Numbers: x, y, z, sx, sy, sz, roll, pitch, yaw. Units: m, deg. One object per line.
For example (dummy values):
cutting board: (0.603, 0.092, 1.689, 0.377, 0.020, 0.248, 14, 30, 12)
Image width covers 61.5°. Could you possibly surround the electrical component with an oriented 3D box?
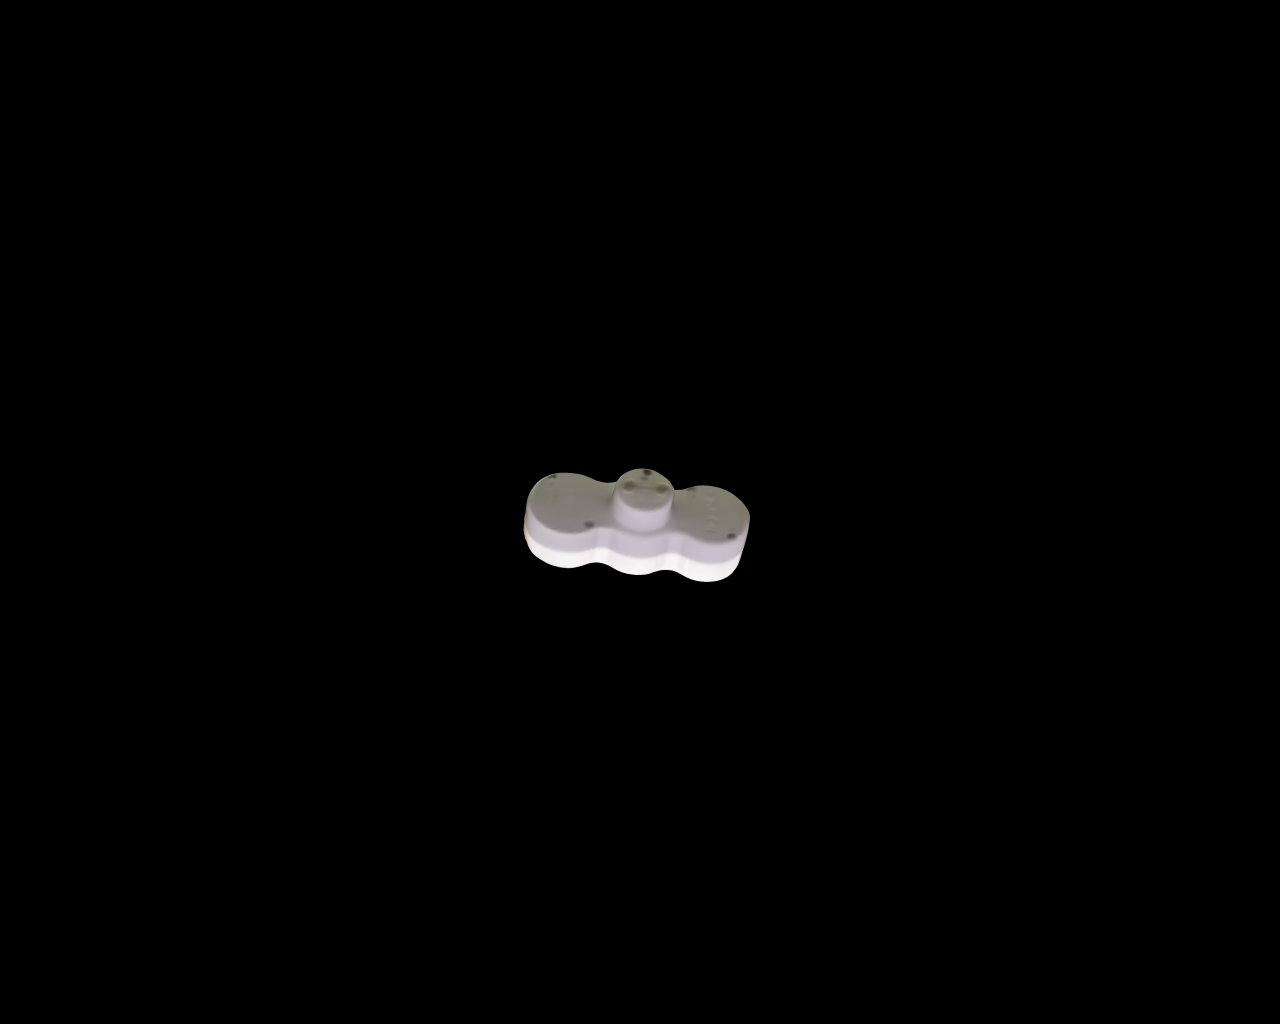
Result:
electrical component: (0.001, -0.003, 0.650, 0.138, 0.052, 0.073, 6, -43, -7)
